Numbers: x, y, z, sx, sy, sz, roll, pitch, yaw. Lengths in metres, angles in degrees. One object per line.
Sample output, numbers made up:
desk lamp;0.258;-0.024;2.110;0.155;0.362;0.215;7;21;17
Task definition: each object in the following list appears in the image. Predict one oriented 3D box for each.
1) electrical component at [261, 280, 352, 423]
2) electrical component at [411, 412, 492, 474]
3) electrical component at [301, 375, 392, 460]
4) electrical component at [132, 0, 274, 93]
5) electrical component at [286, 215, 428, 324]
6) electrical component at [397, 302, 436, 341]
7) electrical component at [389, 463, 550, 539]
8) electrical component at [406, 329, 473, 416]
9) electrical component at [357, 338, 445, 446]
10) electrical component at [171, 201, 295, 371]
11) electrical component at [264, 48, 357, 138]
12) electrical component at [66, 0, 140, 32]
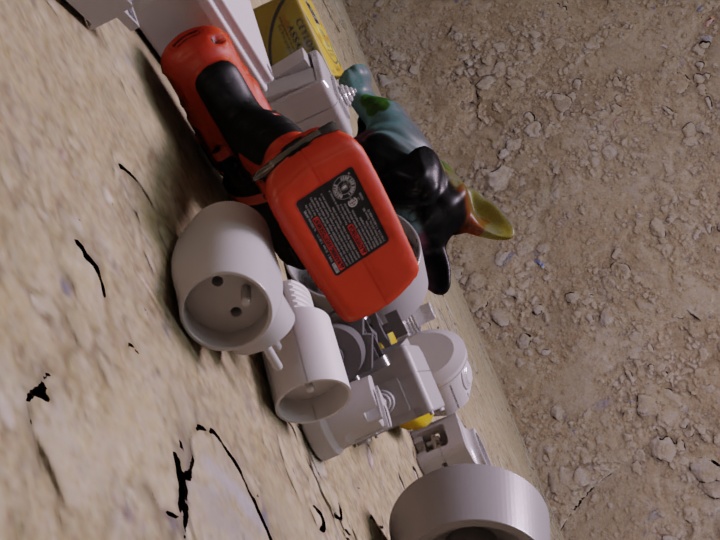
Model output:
electrical component;-0.035;0.042;0.614;0.043;0.043;0.081;57;12;-52
electrical component;0.094;0.186;1.025;0.050;0.056;0.089;-103;167;-55
electrical component;-0.009;0.088;0.647;0.040;0.046;0.040;-24;90;-83
electrical component;-0.111;-0.178;0.712;0.108;0.056;0.108;56;12;-52
electrical component;0.000;0.000;0.803;0.099;0.099;0.064;-104;174;-52
electrical component;0.044;0.052;1.069;0.048;0.062;0.048;-24;90;-83
electrical component;0.073;0.187;0.699;0.060;0.108;0.108;-87;153;-60
electrical component;0.068;0.099;1.028;0.080;0.080;0.051;-103;172;-55
electrical component;0.019;0.086;0.785;0.096;0.062;0.061;25;41;-79
electrical component;-0.058;0.015;0.538;0.077;0.043;0.079;-101;165;-61
electrical component;-0.050;-0.125;0.819;0.061;0.096;0.061;-103;167;-55
electrical component;-0.138;-0.196;0.553;0.079;0.063;0.121;43;24;-72
